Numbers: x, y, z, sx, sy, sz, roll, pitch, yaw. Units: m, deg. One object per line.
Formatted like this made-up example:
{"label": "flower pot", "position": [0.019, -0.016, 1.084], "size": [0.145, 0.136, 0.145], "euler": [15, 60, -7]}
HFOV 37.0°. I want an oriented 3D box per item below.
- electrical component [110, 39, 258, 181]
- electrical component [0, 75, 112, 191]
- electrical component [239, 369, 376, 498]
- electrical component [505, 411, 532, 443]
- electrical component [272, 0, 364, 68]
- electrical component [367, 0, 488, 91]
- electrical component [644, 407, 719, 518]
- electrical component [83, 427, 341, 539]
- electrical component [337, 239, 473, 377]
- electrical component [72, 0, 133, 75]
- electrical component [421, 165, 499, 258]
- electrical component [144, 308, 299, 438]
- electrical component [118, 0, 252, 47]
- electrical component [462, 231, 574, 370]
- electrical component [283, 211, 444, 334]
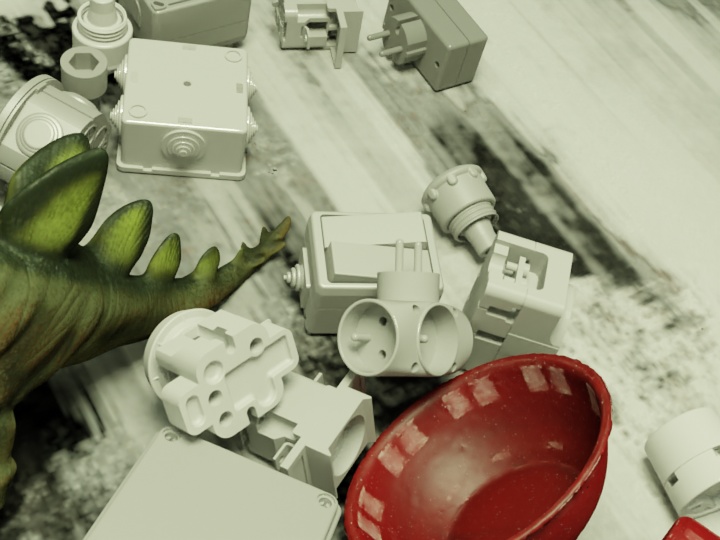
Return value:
{"label": "electrical component", "position": [-0.122, -0.114, 0.751], "size": [0.100, 0.048, 0.099], "euler": [4, 53, -11]}
{"label": "electrical component", "position": [-0.200, -0.079, 0.687], "size": [0.051, 0.080, 0.080], "euler": [29, 53, 2]}
{"label": "electrical component", "position": [-0.030, 0.090, 0.616], "size": [0.064, 0.042, 0.081], "euler": [19, 49, 24]}
{"label": "electrical component", "position": [0.115, 0.101, 0.651], "size": [0.046, 0.040, 0.040], "euler": [24, 52, 11]}
{"label": "electrical component", "position": [-0.034, -0.200, 0.838], "size": [0.064, 0.042, 0.081], "euler": [-3, 54, -13]}
{"label": "electrical component", "position": [0.042, -0.183, 0.839], "size": [0.076, 0.047, 0.083], "euler": [-20, 61, -25]}
{"label": "electrical component", "position": [0.206, 0.116, 0.652], "size": [0.055, 0.055, 0.047], "euler": [-12, 54, -21]}
{"label": "electrical component", "position": [-0.078, 0.147, 0.543], "size": [0.109, 0.056, 0.108], "euler": [22, 33, 4]}
{"label": "electrical component", "position": [0.028, 0.022, 0.626], "size": [0.077, 0.044, 0.079], "euler": [6, 84, -52]}
{"label": "electrical component", "position": [-0.184, -0.173, 0.770], "size": [0.043, 0.062, 0.043], "euler": [6, 53, -8]}
{"label": "electrical component", "position": [0.075, -0.038, 0.743], "size": [0.048, 0.048, 0.062], "euler": [-19, 67, -25]}
{"label": "electrical component", "position": [-0.082, 0.053, 0.594], "size": [0.078, 0.058, 0.057], "euler": [-33, 33, -33]}
{"label": "electrical component", "position": [-0.125, -0.200, 0.804], "size": [0.096, 0.061, 0.061], "euler": [-22, 62, -26]}
{"label": "electrical component", "position": [0.097, 0.027, 0.669], "size": [0.056, 0.089, 0.050], "euler": [17, 52, 0]}
{"label": "electrical component", "position": [0.000, 0.000, 0.685], "size": [0.096, 0.061, 0.061], "euler": [1, 54, -12]}
